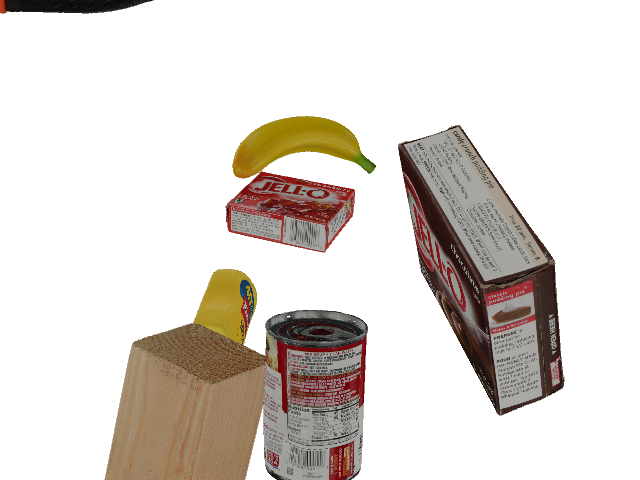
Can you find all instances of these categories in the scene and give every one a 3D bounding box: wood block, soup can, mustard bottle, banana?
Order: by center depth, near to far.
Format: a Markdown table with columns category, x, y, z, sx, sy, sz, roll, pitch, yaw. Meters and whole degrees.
| category | x | y | z | sx | sy | sz | roll | pitch | yaw |
| --- | --- | --- | --- | --- | --- | --- | --- | --- | --- |
| soup can | -0.004 | 0.105 | 0.714 | 0.068 | 0.102 | 0.068 | 1 | 14 | -1 |
| wood block | -0.121 | 0.188 | 0.917 | 0.090 | 0.206 | 0.090 | 22 | 18 | 27 |
| banana | -0.023 | -0.099 | 1.108 | 0.197 | 0.037 | 0.070 | -7 | 49 | -43 |
| mustard bottle | -0.106 | 0.086 | 1.177 | 0.058 | 0.096 | 0.191 | 1 | 27 | 5 |

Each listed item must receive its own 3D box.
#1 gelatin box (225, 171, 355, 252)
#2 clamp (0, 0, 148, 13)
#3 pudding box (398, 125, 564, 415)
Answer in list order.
| category | x | y | z | sx | sy | sz | roll | pitch | yaw |
| --- | --- | --- | --- | --- | --- | --- | --- | --- | --- |
| gelatin box | -0.024 | -0.026 | 0.889 | 0.089 | 0.030 | 0.073 | 12 | 29 | 16 |
| clamp | -0.104 | -0.157 | 0.602 | 0.171 | 0.039 | 0.120 | -10 | 24 | -25 |
| pudding box | 0.076 | 0.012 | 0.515 | 0.039 | 0.090 | 0.113 | -21 | 42 | -5 |
